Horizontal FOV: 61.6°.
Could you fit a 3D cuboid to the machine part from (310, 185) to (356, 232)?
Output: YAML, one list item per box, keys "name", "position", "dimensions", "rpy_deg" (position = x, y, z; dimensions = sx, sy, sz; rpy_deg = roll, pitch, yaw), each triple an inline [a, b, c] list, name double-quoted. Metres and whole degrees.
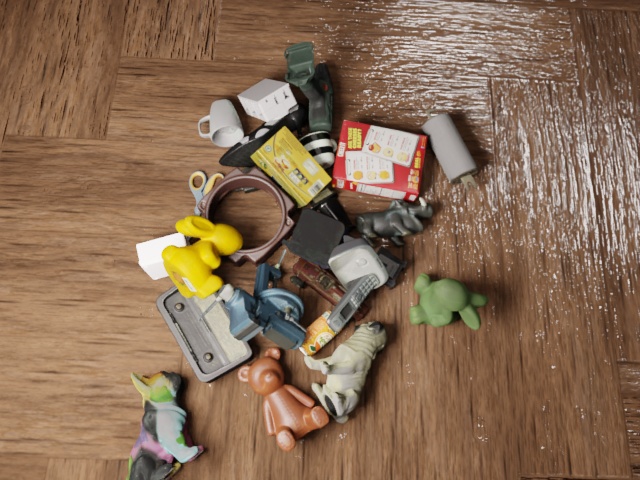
- name: "machine part"
  position: [0.030, -0.071, 1.311]
  dimensions: [0.084, 0.039, 0.139]
  rpy_deg: [-35, 74, -21]

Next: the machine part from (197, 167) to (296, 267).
- name: "machine part"
  position: [-0.171, -0.053, 1.259]
  dimensions: [0.201, 0.087, 0.201]
  rpy_deg: [44, 79, 6]

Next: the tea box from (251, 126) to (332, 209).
- name: "tea box"
  position: [-0.068, -0.169, 1.264]
  dimensions: [0.098, 0.068, 0.169]
  rpy_deg: [-44, 100, -19]

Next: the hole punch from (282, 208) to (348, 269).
- name: "hole punch"
  position: [-0.003, -0.004, 1.237]
  dimensions: [0.142, 0.092, 0.115]
  rpy_deg: [24, 94, 6]

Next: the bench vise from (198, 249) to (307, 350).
- name: "bench vise"
  position: [-0.123, 0.128, 1.168]
  dimensions: [0.223, 0.129, 0.241]
  rpy_deg: [27, 34, -19]

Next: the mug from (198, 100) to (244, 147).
- name: "mug"
  position: [-0.252, -0.296, 1.356]
  dimensions: [0.110, 0.080, 0.107]
  rpy_deg: [-13, 61, 1]

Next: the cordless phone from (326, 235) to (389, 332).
- name: "cordless phone"
  position: [0.055, 0.096, 1.159]
  dimensions: [0.089, 0.146, 0.184]
  rpy_deg: [20, 65, 42]

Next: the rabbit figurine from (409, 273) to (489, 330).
- name: "rabbit figurine"
  position: [0.283, 0.141, 1.182]
  dimensions: [0.159, 0.170, 0.121]
  rpy_deg: [22, 73, 6]

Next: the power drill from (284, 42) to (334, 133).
- name: "power drill"
  position: [-0.020, -0.390, 1.325]
  dimensions: [0.086, 0.207, 0.232]
  rpy_deg: [-6, 69, 11]

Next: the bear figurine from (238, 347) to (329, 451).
- name: "bear figurine"
  position: [-0.083, 0.327, 1.134]
  dimensions: [0.120, 0.132, 0.196]
  rpy_deg: [-27, 81, -18]

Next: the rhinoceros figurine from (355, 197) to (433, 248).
- name: "rhinoceros figurine"
  position: [0.181, -0.044, 1.294]
  dimensions: [0.190, 0.073, 0.112]
  rpy_deg: [-12, 62, -4]

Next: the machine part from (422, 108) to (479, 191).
- name: "machine part"
  position: [0.327, -0.229, 1.352]
  dimensions: [0.079, 0.079, 0.243]
  rpy_deg: [-21, 75, -9]

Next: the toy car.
- name: "toy car"
  position: [0.023, 0.110, 1.245]
  dimensions: [0.202, 0.053, 0.089]
  rpy_deg: [38, 71, 11]

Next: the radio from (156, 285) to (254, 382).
- name: "radio"
  position: [-0.257, 0.195, 1.194]
  dimensions: [0.131, 0.073, 0.230]
  rpy_deg: [-31, 75, -12]

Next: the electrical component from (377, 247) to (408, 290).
- name: "electrical component"
  position: [0.138, 0.056, 1.269]
  dimensions: [0.119, 0.047, 0.075]
  rpy_deg: [34, 74, 7]

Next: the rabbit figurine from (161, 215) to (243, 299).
- name: "rabbit figurine"
  position: [-0.247, 0.022, 1.146]
  dimensions: [0.173, 0.122, 0.162]
  rpy_deg: [-40, 102, -28]

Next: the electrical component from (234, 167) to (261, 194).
- name: "electrical component"
  position: [-0.175, -0.151, 1.336]
  dimensions: [0.094, 0.021, 0.063]
  rpy_deg: [-17, 73, -7]

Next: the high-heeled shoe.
- name: "high-heeled shoe"
  position: [-0.146, -0.274, 1.359]
  dimensions: [0.249, 0.086, 0.145]
  rpy_deg: [-17, 51, 2]

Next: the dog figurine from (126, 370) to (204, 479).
- name: "dog figurine"
  position: [-0.347, 0.382, 1.118]
  dimensions: [0.191, 0.108, 0.219]
  rpy_deg: [-35, 72, -9]

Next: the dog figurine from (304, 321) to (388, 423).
- name: "dog figurine"
  position: [0.084, 0.284, 1.177]
  dimensions: [0.190, 0.121, 0.172]
  rpy_deg: [-21, 109, -26]
